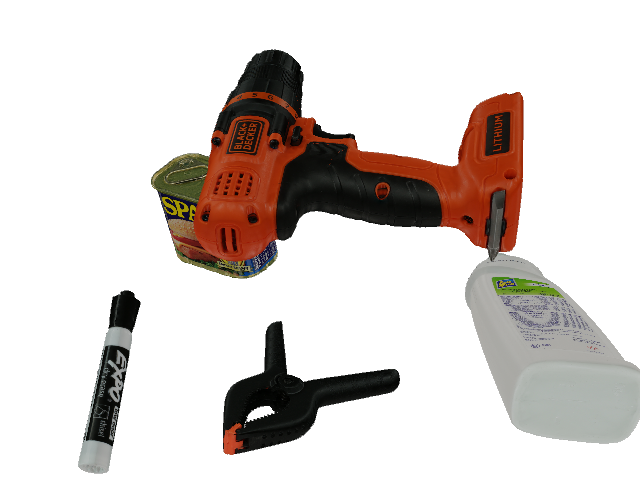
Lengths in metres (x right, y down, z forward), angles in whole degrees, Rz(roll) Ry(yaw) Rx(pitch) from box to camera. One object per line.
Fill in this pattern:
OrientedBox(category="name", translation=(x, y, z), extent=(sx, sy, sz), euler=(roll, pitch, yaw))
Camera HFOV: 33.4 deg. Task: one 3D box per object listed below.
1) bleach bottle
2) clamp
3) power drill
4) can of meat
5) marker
OrientedBox(category="bleach bottle", translation=(0.181, 0.072, 0.888), extent=(0.102, 0.068, 0.251), euler=(6, 21, -5))
OrientedBox(category="clamp", translation=(-0.024, 0.158, 1.092), extent=(0.165, 0.036, 0.209), euler=(16, 30, 21))
OrientedBox(category="power drill", translation=(0.027, -0.055, 0.646), extent=(0.188, 0.057, 0.184), euler=(2, 43, 8))
OrientedBox(category="can of meat", translation=(-0.090, -0.020, 0.931), extent=(0.102, 0.084, 0.057), euler=(17, 45, 33))
OrientedBox(category="marker", translation=(-0.133, 0.087, 0.680), extent=(0.020, 0.121, 0.020), euler=(4, -30, 2))
